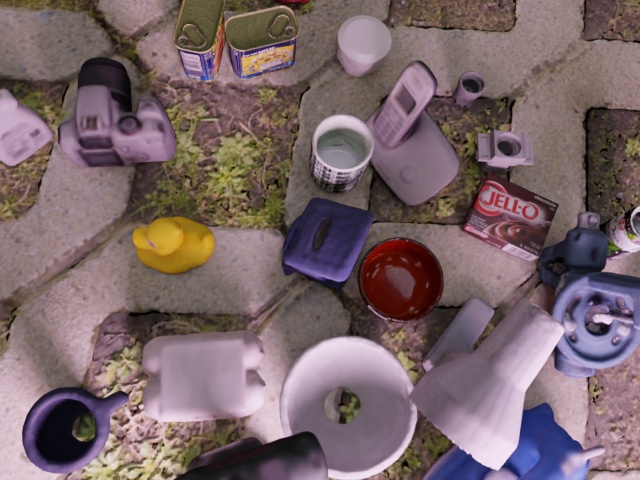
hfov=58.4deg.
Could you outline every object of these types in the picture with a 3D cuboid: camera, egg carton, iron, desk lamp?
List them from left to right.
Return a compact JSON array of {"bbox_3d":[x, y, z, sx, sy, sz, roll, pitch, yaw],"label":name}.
[{"bbox_3d":[-0.276,-0.179,0.774,0.143,0.101,0.137,-5,75,-7],"label":"camera"},{"bbox_3d":[-0.143,0.169,0.709,0.150,0.069,0.107,-4,75,-6],"label":"egg carton"},{"bbox_3d":[0.189,0.151,0.671,0.118,0.213,0.203,37,75,5],"label":"desk lamp"},{"bbox_3d":[0.207,0.297,0.670,0.258,0.141,0.118,-28,79,-12],"label":"iron"}]

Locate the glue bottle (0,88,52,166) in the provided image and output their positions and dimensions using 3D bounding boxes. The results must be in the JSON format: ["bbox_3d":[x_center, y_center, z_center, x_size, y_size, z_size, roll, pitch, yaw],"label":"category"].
[{"bbox_3d":[-0.402,-0.156,0.718,0.078,0.173,0.037,-41,82,-14],"label":"glue bottle"}]

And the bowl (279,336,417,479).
[{"bbox_3d":[0.031,0.205,0.713,0.167,0.074,0.167,1,75,-5],"label":"bowl"}]

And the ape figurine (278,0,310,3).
[{"bbox_3d":[-0.047,-0.410,0.864,0.076,0.092,0.078,10,74,-2],"label":"ape figurine"}]

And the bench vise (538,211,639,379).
[{"bbox_3d":[0.339,0.061,0.706,0.121,0.219,0.207,-13,76,-8],"label":"bench vise"}]

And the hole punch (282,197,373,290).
[{"bbox_3d":[0.007,0.003,0.757,0.101,0.091,0.109,24,74,2],"label":"hole punch"}]

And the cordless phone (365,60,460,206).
[{"bbox_3d":[0.130,-0.139,0.759,0.094,0.185,0.147,-35,80,-13],"label":"cordless phone"}]

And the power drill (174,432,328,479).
[{"bbox_3d":[-0.107,0.269,0.613,0.230,0.208,0.075,-19,77,-10],"label":"power drill"}]

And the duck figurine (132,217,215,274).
[{"bbox_3d":[-0.191,-0.001,0.742,0.104,0.086,0.077,-2,75,-6],"label":"duck figurine"}]

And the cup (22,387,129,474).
[{"bbox_3d":[-0.272,0.213,0.671,0.118,0.095,0.091,-30,79,-12],"label":"cup"}]
